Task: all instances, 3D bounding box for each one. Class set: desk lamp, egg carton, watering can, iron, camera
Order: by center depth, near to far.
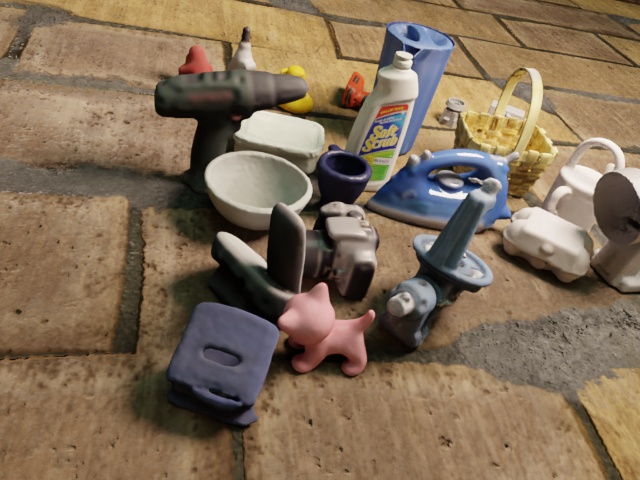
[{"bbox_3d":[0.008,0.003,0.833,0.137,0.101,0.143,3,40,-15],"label":"camera"},{"bbox_3d":[0.541,-0.022,0.956,0.204,0.213,0.117,0,41,-19],"label":"desk lamp"},{"bbox_3d":[0.392,0.006,0.986,0.150,0.069,0.107,28,40,16],"label":"egg carton"},{"bbox_3d":[0.220,-0.104,1.003,0.259,0.141,0.118,3,40,-16],"label":"iron"},{"bbox_3d":[0.482,-0.099,1.045,0.100,0.194,0.173,32,41,20],"label":"watering can"}]

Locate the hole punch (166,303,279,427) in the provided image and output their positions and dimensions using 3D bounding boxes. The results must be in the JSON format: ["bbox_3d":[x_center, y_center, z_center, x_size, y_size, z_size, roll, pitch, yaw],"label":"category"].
[{"bbox_3d":[-0.106,0.137,0.637,0.108,0.091,0.101,17,38,2],"label":"hole punch"}]

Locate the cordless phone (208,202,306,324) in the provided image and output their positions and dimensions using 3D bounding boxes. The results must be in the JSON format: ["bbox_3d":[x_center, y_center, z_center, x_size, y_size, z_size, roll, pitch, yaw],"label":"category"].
[{"bbox_3d":[-0.071,0.012,0.727,0.147,0.185,0.094,39,44,27],"label":"cordless phone"}]

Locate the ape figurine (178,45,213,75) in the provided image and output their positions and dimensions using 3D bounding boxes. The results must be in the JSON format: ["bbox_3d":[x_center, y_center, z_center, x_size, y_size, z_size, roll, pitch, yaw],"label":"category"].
[{"bbox_3d":[-0.257,-0.363,1.197,0.078,0.092,0.076,-8,44,-27],"label":"ape figurine"}]

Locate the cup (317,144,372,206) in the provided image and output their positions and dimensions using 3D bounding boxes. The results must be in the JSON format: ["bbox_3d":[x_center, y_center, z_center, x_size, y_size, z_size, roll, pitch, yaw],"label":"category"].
[{"bbox_3d":[0.029,-0.099,0.969,0.092,0.095,0.117,-2,41,-21],"label":"cup"}]

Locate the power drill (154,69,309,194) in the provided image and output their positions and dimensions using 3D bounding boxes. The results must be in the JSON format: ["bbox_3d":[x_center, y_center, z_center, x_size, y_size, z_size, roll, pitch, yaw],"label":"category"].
[{"bbox_3d":[-0.146,-0.176,0.912,0.230,0.208,0.075,2,40,-16],"label":"power drill"}]

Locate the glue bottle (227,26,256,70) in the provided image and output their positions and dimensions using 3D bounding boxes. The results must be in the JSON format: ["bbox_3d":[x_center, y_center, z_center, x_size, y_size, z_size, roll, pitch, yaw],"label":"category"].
[{"bbox_3d":[-0.155,-0.335,1.133,0.037,0.173,0.078,-24,52,-39],"label":"glue bottle"}]

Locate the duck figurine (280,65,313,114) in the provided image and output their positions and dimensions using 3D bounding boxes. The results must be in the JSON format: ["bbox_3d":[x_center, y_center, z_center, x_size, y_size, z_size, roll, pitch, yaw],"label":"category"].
[{"bbox_3d":[-0.053,-0.329,1.230,0.078,0.086,0.104,-21,51,-37],"label":"duck figurine"}]

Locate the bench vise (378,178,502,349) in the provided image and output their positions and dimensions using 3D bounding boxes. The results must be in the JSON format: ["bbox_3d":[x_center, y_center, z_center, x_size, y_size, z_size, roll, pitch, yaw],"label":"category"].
[{"bbox_3d":[0.174,0.033,0.756,0.121,0.220,0.208,23,39,10],"label":"bench vise"}]

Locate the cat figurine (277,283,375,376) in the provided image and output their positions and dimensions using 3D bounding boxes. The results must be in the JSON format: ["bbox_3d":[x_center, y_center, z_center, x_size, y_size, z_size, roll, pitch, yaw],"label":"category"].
[{"bbox_3d":[0.005,0.104,0.695,0.128,0.118,0.067,4,40,-15],"label":"cat figurine"}]

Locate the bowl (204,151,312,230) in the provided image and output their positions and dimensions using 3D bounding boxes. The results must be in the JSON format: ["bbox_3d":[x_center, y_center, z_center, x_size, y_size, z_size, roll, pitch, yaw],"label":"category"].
[{"bbox_3d":[-0.101,-0.066,0.901,0.167,0.075,0.167,10,39,-8],"label":"bowl"}]
